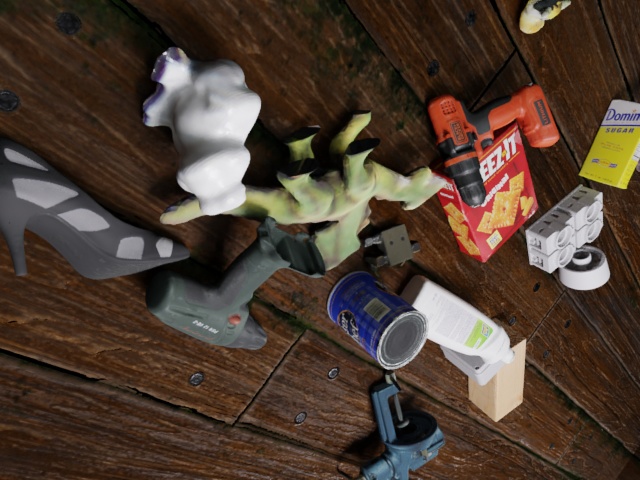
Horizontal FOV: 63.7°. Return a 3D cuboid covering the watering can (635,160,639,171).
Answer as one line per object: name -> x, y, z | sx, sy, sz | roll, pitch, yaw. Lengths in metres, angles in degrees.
watering can -> 0.829, -0.179, 1.166 | 0.106, 0.225, 0.340 | -50, 133, -27

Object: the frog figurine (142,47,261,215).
frog figurine -> -0.113, -0.114, 0.565 | 0.135, 0.160, 0.124 | -40, 171, 30

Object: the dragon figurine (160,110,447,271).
dragon figurine -> 0.002, -0.037, 0.735 | 0.412, 0.124, 0.237 | -24, 132, -14
